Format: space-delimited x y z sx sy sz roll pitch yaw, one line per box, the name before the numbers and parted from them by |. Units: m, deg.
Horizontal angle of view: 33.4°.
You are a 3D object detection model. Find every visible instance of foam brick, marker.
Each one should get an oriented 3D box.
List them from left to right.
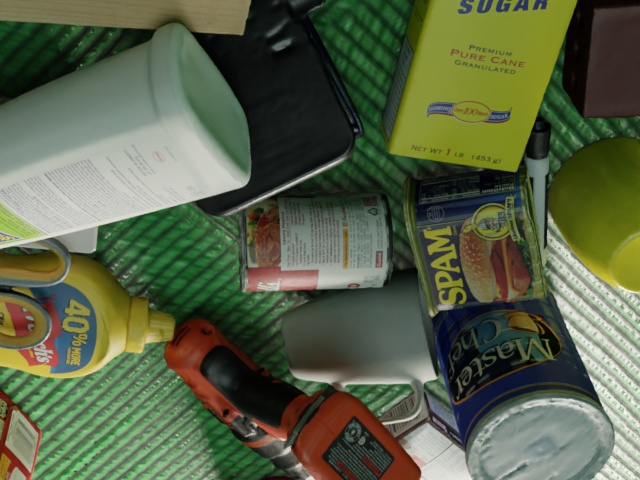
marker | 0.154 -0.033 0.761 0.020 0.020 0.121 -7 125 -1
foam brick | 0.188 -0.124 0.683 0.051 0.053 0.078 -5 123 -3

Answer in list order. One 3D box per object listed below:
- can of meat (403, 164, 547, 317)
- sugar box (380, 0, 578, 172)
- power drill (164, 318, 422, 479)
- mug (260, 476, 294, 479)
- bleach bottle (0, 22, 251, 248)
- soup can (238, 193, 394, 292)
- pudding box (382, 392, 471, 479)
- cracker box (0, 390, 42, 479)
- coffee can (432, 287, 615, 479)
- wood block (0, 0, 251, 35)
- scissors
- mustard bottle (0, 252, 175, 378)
can of meat | 0.110 0.000 0.746 0.084 0.057 0.102 -8 125 14
sugar box | 0.105 -0.133 0.672 0.093 0.048 0.176 7 124 -11
power drill | -0.014 0.141 0.771 0.057 0.188 0.184 -53 123 -16
mug | -0.044 0.250 0.895 0.117 0.081 0.093 30 116 -24
bleach bottle | -0.172 -0.041 0.615 0.251 0.068 0.102 -15 147 15
soup can | -0.005 0.001 0.738 0.102 0.068 0.068 -1 124 -6
pudding box | 0.072 0.188 0.892 0.114 0.039 0.090 -38 121 20
cracker box | -0.323 0.219 0.794 0.214 0.164 0.072 -26 121 11
coffee can | 0.144 0.105 0.780 0.102 0.140 0.103 -3 124 -4
wood block | -0.140 -0.171 0.557 0.205 0.090 0.091 -3 128 -27
scissors | -0.262 0.033 0.699 0.201 0.016 0.096 -4 116 -2
mustard bottle | -0.199 0.053 0.758 0.191 0.058 0.096 7 118 -11
